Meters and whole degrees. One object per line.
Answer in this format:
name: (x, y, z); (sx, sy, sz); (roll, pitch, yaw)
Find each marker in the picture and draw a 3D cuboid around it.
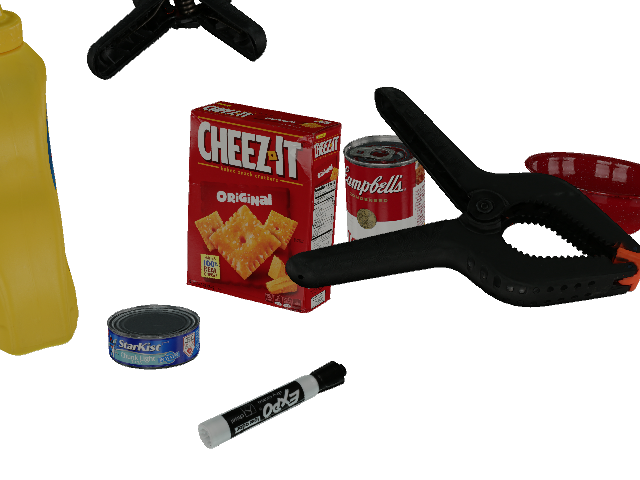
marker: (-0.031, 0.114, 0.757); (0.120, 0.020, 0.020); (-22, 12, -31)

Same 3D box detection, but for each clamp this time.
clamp: (-0.089, -0.169, 0.763); (0.120, 0.039, 0.171); (3, 43, 6)
clamp: (0.092, -0.005, 0.665); (0.210, 0.164, 0.036); (24, -29, 18)

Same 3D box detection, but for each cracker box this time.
cracker box: (-0.068, -0.038, 1.216); (0.164, 0.214, 0.072); (13, 22, 25)

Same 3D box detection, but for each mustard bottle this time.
mustard bottle: (-0.168, -0.042, 0.559); (0.058, 0.192, 0.096); (-13, 31, -22)

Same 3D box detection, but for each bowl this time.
bowl: (0.290, -0.046, 1.115); (0.162, 0.055, 0.162); (6, 20, -2)

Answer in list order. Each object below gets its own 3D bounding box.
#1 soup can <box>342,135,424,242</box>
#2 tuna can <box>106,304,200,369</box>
soup can: (0.055, -0.031, 0.910); (0.068, 0.102, 0.068); (-2, 26, 1)
tuna can: (-0.155, 0.089, 0.993); (0.086, 0.034, 0.086); (1, 16, 0)
